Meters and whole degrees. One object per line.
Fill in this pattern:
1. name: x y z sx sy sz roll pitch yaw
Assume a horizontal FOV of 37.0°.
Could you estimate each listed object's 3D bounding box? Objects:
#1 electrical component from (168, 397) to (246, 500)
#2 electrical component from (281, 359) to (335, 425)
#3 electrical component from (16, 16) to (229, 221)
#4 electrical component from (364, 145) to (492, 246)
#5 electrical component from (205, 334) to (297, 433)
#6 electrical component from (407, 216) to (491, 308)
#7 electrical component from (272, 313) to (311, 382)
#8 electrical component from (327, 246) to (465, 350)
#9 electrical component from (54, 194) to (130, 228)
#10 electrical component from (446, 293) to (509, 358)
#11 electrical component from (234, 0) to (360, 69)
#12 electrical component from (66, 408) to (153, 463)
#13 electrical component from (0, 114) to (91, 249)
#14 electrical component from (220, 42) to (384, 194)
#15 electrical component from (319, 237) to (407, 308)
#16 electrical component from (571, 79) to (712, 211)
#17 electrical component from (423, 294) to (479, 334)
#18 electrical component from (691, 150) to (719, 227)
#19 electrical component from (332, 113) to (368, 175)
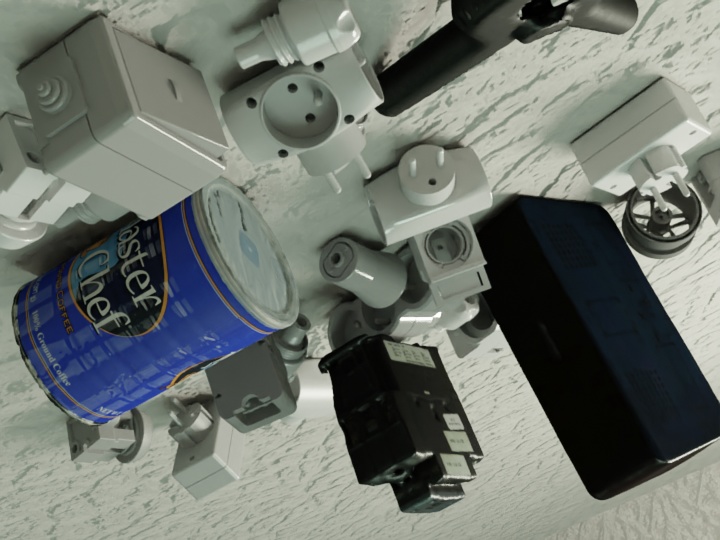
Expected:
1. electrical component: -0.143 0.143 0.949 0.047 0.083 0.075 -30 117 18
2. electrical component: -0.055 0.118 0.996 0.079 0.043 0.077 -38 152 32
3. electrical component: -0.114 -0.075 0.516 0.061 0.061 0.096 -30 155 17
4. electrical component: 0.045 -0.057 0.713 0.077 0.043 0.079 -21 156 -4
5. electrical component: -0.087 0.071 0.812 0.050 0.089 0.055 -23 156 1
6. electrical component: 0.060 -0.017 0.780 0.042 0.081 0.064 -19 179 -5
7. electrical component: -0.062 0.060 0.870 0.048 0.048 0.062 -1 141 -40
8. electrical component: 0.041 0.030 0.881 0.074 0.052 0.138 2 147 -43
9. electrical component: -0.145 -0.042 0.594 0.061 0.035 0.035 -28 156 18
10. electrical component: 0.122 0.039 0.973 0.056 0.050 0.089 3 146 -44
11. electrical component: -0.033 -0.117 0.532 0.061 0.035 0.035 -23 156 7
12. electrical component: -0.209 0.137 0.903 0.055 0.048 0.066 16 137 -43
13. electrical component: -0.173 -0.044 0.553 0.055 0.048 0.066 -43 150 24
14. electrical component: -0.022 -0.077 0.580 0.077 0.044 0.079 -26 116 13
15. electrical component: 0.000 0.000 0.800 0.044 0.044 0.065 -32 150 22
16. electrical component: 0.209 -0.078 0.768 0.083 0.075 0.047 -37 152 30
17. electrical component: 0.076 0.038 0.952 0.035 0.035 0.061 2 149 -43
18. electrical component: 0.336 -0.077 0.906 0.089 0.055 0.050 -22 156 -1
19. electrical component: -0.012 -0.084 0.618 0.035 0.035 0.061 -4 147 -36
